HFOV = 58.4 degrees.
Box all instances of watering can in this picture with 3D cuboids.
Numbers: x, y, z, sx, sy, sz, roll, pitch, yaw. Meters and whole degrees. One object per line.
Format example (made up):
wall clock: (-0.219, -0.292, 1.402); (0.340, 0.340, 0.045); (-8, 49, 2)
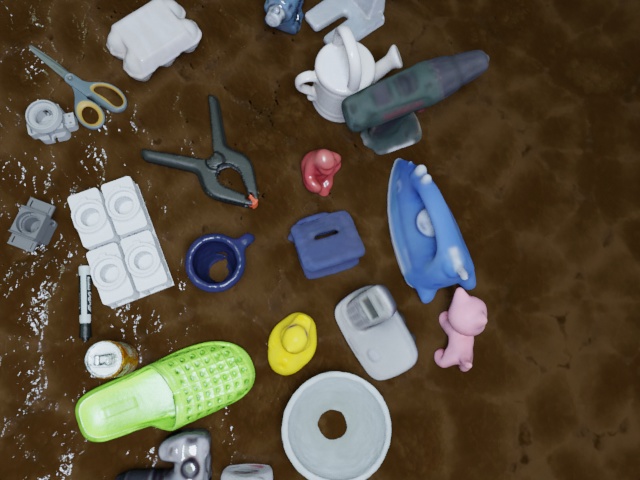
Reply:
watering can: (0.047, -0.283, 0.946); (0.173, 0.194, 0.101); (-35, 83, -10)

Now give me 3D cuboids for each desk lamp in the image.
desk lamp: (0.087, -0.450, 0.974); (0.203, 0.213, 0.118); (-38, 83, -11)

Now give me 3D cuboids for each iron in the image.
iron: (0.178, -0.035, 0.932); (0.119, 0.141, 0.258); (-17, 80, -8)

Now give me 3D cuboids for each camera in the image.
camera: (-0.231, 0.357, 0.839); (0.137, 0.101, 0.143); (0, 78, -4)

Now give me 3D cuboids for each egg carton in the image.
egg carton: (-0.288, -0.350, 0.997); (0.150, 0.069, 0.107); (-38, 84, -11)

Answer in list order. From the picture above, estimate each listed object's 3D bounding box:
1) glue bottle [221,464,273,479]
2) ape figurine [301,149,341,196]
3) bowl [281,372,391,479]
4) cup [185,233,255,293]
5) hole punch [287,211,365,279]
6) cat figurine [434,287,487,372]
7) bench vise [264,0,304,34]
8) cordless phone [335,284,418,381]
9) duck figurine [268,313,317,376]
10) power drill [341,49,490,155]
glue bottle: (-0.106, 0.351, 0.813); (0.078, 0.173, 0.037); (-3, 78, -5)
ape figurine: (0.004, -0.123, 0.962); (0.078, 0.092, 0.076); (-33, 82, -10)
bowl: (0.023, 0.288, 0.887); (0.167, 0.074, 0.167); (1, 78, -4)
cup: (-0.153, 0.034, 0.915); (0.118, 0.095, 0.091); (-38, 83, -11)
hole punch: (0.009, 0.003, 0.936); (0.109, 0.091, 0.101); (-17, 80, -8)
cat figurine: (0.231, 0.144, 0.912); (0.067, 0.117, 0.128); (6, 78, -3)
bench vise: (-0.033, -0.467, 0.964); (0.121, 0.219, 0.207); (2, 78, -4)
cordless phone: (0.095, 0.136, 0.868); (0.094, 0.185, 0.147); (-32, 82, -10)
duck figurine: (-0.043, 0.162, 0.902); (0.077, 0.086, 0.105); (26, 78, 1)
power drill: (0.141, -0.220, 0.933); (0.230, 0.208, 0.075); (-21, 80, -8)
